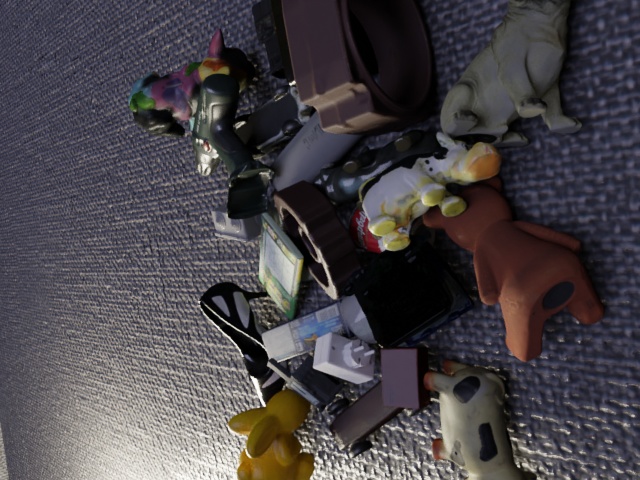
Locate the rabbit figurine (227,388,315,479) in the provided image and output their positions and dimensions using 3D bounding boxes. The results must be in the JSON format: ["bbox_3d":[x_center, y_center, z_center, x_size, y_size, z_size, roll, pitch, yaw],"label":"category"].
[{"bbox_3d":[-0.081,0.331,0.929,0.122,0.162,0.173,33,100,48],"label":"rabbit figurine"}]

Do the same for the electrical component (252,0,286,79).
[{"bbox_3d":[-0.036,-0.306,0.790,0.058,0.115,0.134,-12,91,41],"label":"electrical component"}]

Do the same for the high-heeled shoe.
[{"bbox_3d":[-0.137,0.194,0.943,0.086,0.145,0.248,-6,91,44],"label":"high-heeled shoe"}]

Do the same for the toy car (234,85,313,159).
[{"bbox_3d":[-0.080,-0.190,0.884,0.202,0.056,0.073,-19,86,46],"label":"toy car"}]

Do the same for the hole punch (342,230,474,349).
[{"bbox_3d":[0.115,0.067,0.675,0.142,0.092,0.116,-40,58,27],"label":"hole punch"}]

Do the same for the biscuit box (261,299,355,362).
[{"bbox_3d":[-0.008,0.146,0.873,0.203,0.063,0.059,-28,77,41],"label":"biscuit box"}]

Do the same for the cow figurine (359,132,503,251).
[{"bbox_3d":[0.124,-0.070,0.628,0.167,0.068,0.098,-34,47,19],"label":"cow figurine"}]

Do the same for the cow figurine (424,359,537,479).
[{"bbox_3d":[0.209,0.258,0.682,0.127,0.085,0.194,-5,92,49],"label":"cow figurine"}]

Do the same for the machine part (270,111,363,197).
[{"bbox_3d":[-0.005,-0.138,0.812,0.243,0.079,0.079,-42,69,39],"label":"machine part"}]

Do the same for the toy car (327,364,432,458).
[{"bbox_3d":[0.087,0.250,0.809,0.202,0.053,0.089,-50,60,31],"label":"toy car"}]

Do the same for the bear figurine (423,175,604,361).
[{"bbox_3d":[0.215,0.020,0.628,0.131,0.120,0.196,59,178,-37],"label":"bear figurine"}]

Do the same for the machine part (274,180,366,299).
[{"bbox_3d":[-0.002,-0.002,0.788,0.179,0.056,0.179,55,168,18],"label":"machine part"}]

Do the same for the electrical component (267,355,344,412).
[{"bbox_3d":[-0.025,0.221,0.870,0.119,0.048,0.074,36,151,11],"label":"electrical component"}]

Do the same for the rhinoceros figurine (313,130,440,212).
[{"bbox_3d":[0.072,-0.096,0.732,0.190,0.112,0.073,-21,111,30],"label":"rhinoceros figurine"}]

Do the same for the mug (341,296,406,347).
[{"bbox_3d":[0.099,0.094,0.757,0.109,0.081,0.107,51,122,14],"label":"mug"}]

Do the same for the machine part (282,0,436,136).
[{"bbox_3d":[0.056,-0.234,0.657,0.087,0.201,0.201,-12,88,41],"label":"machine part"}]

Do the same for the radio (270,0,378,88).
[{"bbox_3d":[0.002,-0.328,0.740,0.073,0.131,0.229,-9,91,44],"label":"radio"}]

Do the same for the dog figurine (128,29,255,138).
[{"bbox_3d":[-0.221,-0.270,0.931,0.219,0.191,0.108,-30,70,57],"label":"dog figurine"}]

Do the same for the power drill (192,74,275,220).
[{"bbox_3d":[-0.149,-0.133,0.875,0.231,0.086,0.207,109,144,-48],"label":"power drill"}]

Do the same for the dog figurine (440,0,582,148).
[{"bbox_3d":[0.206,-0.211,0.608,0.172,0.121,0.190,-5,80,40],"label":"dog figurine"}]
